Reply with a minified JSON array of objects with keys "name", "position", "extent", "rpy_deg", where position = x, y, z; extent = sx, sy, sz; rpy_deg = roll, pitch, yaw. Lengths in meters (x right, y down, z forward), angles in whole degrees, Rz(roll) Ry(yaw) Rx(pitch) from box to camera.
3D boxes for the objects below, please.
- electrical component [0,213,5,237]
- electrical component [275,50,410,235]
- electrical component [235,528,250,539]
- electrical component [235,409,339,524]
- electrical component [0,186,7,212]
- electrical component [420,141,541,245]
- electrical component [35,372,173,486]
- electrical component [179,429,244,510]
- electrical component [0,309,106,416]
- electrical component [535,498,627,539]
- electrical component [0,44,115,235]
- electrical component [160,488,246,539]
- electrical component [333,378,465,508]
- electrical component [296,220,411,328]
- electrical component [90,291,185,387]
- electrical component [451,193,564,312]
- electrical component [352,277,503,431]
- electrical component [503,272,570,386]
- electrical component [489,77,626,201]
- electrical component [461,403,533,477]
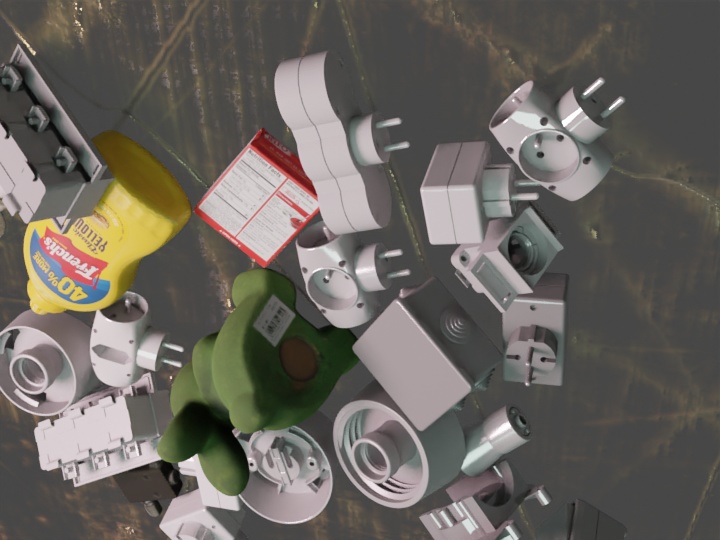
[{"name":"electrical component","position":[-0.334,-0.029,0.908],"extent":[0.045,0.055,0.045],"rpy_deg":[8,127,11]},{"name":"electrical component","position":[-0.001,-0.092,0.765],"extent":[0.074,0.052,0.138],"rpy_deg":[-8,122,22]},{"name":"electrical component","position":[-0.127,0.311,1.094],"extent":[0.062,0.061,0.096],"rpy_deg":[-25,122,31]},{"name":"electrical component","position":[-0.066,0.166,0.954],"extent":[0.099,0.064,0.099],"rpy_deg":[8,124,12]},{"name":"electrical component","position":[-0.291,-0.074,0.870],"extent":[0.055,0.045,0.045],"rpy_deg":[-27,114,31]},{"name":"electrical component","position":[0.089,-0.055,0.756],"extent":[0.077,0.065,0.047],"rpy_deg":[-1,125,18]},{"name":"electrical component","position":[-0.238,0.150,0.997],"extent":[0.121,0.063,0.078],"rpy_deg":[-21,76,29]},{"name":"electrical component","position":[-0.145,0.175,1.005],"extent":[0.076,0.047,0.083],"rpy_deg":[6,127,14]},{"name":"electrical component","position":[-0.285,0.083,0.985],"extent":[0.099,0.064,0.099],"rpy_deg":[7,114,17]},{"name":"electrical component","position":[0.186,0.256,0.933],"extent":[0.061,0.096,0.061],"rpy_deg":[32,127,-5]},{"name":"electrical component","position":[-0.246,-0.095,0.795],"extent":[0.121,0.063,0.078],"rpy_deg":[53,128,15]},{"name":"electrical component","position":[-0.160,0.257,1.051],"extent":[0.066,0.076,0.047],"rpy_deg":[-26,114,30]},{"name":"electrical component","position":[0.027,0.146,0.899],"extent":[0.108,0.060,0.108],"rpy_deg":[18,120,34]},{"name":"electrical component","position":[0.000,0.000,0.836],"extent":[0.079,0.044,0.077],"rpy_deg":[-10,121,23]},{"name":"electrical component","position":[-0.192,0.065,0.942],"extent":[0.079,0.043,0.077],"rpy_deg":[16,128,4]},{"name":"electrical component","position":[0.104,-0.011,0.780],"extent":[0.042,0.081,0.064],"rpy_deg":[48,153,-17]},{"name":"electrical component","position":[0.053,0.064,0.838],"extent":[0.099,0.048,0.099],"rpy_deg":[50,143,8]},{"name":"electrical component","position":[0.132,0.056,0.817],"extent":[0.047,0.075,0.083],"rpy_deg":[4,126,14]},{"name":"electrical component","position":[0.142,-0.097,0.723],"extent":[0.077,0.044,0.079],"rpy_deg":[39,127,-13]},{"name":"electrical component","position":[0.113,0.141,0.908],"extent":[0.065,0.044,0.044],"rpy_deg":[-37,109,29]}]
